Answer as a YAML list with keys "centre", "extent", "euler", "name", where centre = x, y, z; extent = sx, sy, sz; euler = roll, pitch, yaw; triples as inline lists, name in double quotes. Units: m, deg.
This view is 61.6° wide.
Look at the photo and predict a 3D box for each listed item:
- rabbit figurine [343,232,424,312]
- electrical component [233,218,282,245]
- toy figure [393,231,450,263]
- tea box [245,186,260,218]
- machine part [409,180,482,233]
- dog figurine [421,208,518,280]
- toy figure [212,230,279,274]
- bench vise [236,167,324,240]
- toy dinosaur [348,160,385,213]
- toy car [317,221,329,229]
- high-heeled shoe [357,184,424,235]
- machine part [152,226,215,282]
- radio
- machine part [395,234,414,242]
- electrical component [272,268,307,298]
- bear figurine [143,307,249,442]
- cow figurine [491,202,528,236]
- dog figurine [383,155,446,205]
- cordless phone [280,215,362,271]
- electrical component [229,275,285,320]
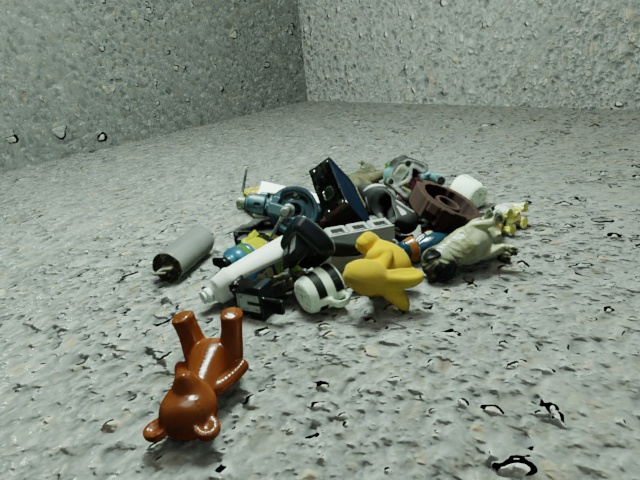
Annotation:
- centre: [0.110, 0.072, 1.028]
  extent: [0.163, 0.121, 0.173]
  euler: [31, 16, 23]
  name: "rabbit figurine"
- centre: [-0.153, -0.009, 1.374]
  extent: [0.115, 0.058, 0.134]
  euler: [1, 22, 21]
  name: "electrical component"
- centre: [0.222, 0.020, 1.199]
  extent: [0.154, 0.057, 0.064]
  euler: [-10, 53, -14]
  name: "toy figure"
- centre: [-0.165, -0.111, 1.613]
  extent: [0.098, 0.068, 0.170]
  euler: [-14, 22, -21]
  name: "tea box"
- centre: [0.295, -0.074, 1.271]
  extent: [0.179, 0.056, 0.179]
  euler: [21, 26, -11]
  name: "machine part"
- centre: [0.302, 0.019, 1.156]
  extent: [0.191, 0.121, 0.172]
  euler: [-22, -13, 6]
  name: "dog figurine"
- centre: [-0.157, 0.040, 1.225]
  extent: [0.089, 0.082, 0.180]
  euler: [22, 29, 29]
  name: "toy figure"
- centre: [-0.100, -0.078, 1.281]
  extent: [0.224, 0.128, 0.240]
  euler: [20, 7, -2]
  name: "bench vise"
- centre: [0.128, -0.162, 1.616]
  extent: [0.199, 0.104, 0.471]
  euler: [1, 24, 17]
  name: "toy dinosaur"
- centre: [-0.003, -0.004, 1.327]
  extent: [0.089, 0.053, 0.202]
  euler: [-6, 17, 15]
  name: "toy car"
- centre: [0.148, -0.083, 1.317]
  extent: [0.249, 0.086, 0.145]
  euler: [32, 19, 37]
  name: "high-heeled shoe"
- centre: [-0.326, 0.031, 1.292]
  extent: [0.079, 0.079, 0.243]
  euler: [1, 24, 18]
  name: "machine part"
- centre: [0.051, -0.098, 1.339]
  extent: [0.073, 0.131, 0.230]
  euler: [-36, 41, 14]
  name: "radio"
- centre: [0.172, -0.008, 1.316]
  extent: [0.084, 0.039, 0.139]
  euler: [-11, 19, -35]
  name: "machine part"
- centre: [-0.083, 0.089, 1.085]
  extent: [0.102, 0.045, 0.078]
  euler: [-26, 0, 37]
  name: "electrical component"
- centre: [-0.182, 0.195, 0.786]
  extent: [0.120, 0.131, 0.196]
  euler: [-4, 16, 12]
  name: "bear figurine"
- centre: [0.429, -0.049, 1.307]
  extent: [0.167, 0.068, 0.098]
  euler: [-20, 20, -39]
  name: "cow figurine"
- centre: [0.245, -0.155, 1.493]
  extent: [0.191, 0.108, 0.219]
  euler: [28, 1, -8]
  name: "dog figurine"
- centre: [0.020, 0.012, 1.090]
  extent: [0.184, 0.088, 0.146]
  euler: [3, -18, -17]
  name: "cordless phone"
- centre: [-0.114, 0.112, 1.038]
  extent: [0.119, 0.074, 0.048]
  euler: [1, 24, 27]
  name: "electrical component"
